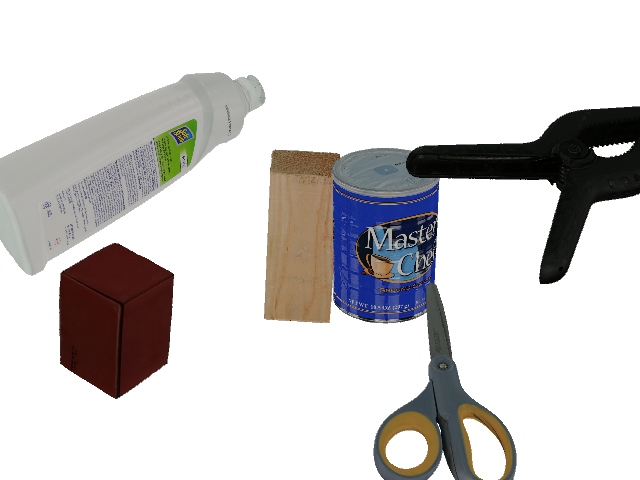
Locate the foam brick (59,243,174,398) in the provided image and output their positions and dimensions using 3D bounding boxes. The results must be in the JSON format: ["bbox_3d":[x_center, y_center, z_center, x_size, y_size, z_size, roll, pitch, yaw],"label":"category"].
[{"bbox_3d":[-0.132,0.051,0.691,0.053,0.078,0.051,26,37,24],"label":"foam brick"}]

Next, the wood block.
[{"bbox_3d":[-0.025,-0.006,1.398,0.090,0.206,0.091,3,24,-2],"label":"wood block"}]

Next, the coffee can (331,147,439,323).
[{"bbox_3d":[0.062,-0.006,1.033,0.103,0.140,0.103,-1,27,0],"label":"coffee can"}]

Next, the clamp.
[{"bbox_3d":[0.193,-0.048,0.809,0.209,0.036,0.165,-20,46,-18],"label":"clamp"}]

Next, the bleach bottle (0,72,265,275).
[{"bbox_3d":[-0.156,-0.071,0.904,0.250,0.068,0.103,-30,-30,-24],"label":"bleach bottle"}]

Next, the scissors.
[{"bbox_3d":[0.066,0.096,0.712,0.096,0.016,0.202,-9,36,-12],"label":"scissors"}]
